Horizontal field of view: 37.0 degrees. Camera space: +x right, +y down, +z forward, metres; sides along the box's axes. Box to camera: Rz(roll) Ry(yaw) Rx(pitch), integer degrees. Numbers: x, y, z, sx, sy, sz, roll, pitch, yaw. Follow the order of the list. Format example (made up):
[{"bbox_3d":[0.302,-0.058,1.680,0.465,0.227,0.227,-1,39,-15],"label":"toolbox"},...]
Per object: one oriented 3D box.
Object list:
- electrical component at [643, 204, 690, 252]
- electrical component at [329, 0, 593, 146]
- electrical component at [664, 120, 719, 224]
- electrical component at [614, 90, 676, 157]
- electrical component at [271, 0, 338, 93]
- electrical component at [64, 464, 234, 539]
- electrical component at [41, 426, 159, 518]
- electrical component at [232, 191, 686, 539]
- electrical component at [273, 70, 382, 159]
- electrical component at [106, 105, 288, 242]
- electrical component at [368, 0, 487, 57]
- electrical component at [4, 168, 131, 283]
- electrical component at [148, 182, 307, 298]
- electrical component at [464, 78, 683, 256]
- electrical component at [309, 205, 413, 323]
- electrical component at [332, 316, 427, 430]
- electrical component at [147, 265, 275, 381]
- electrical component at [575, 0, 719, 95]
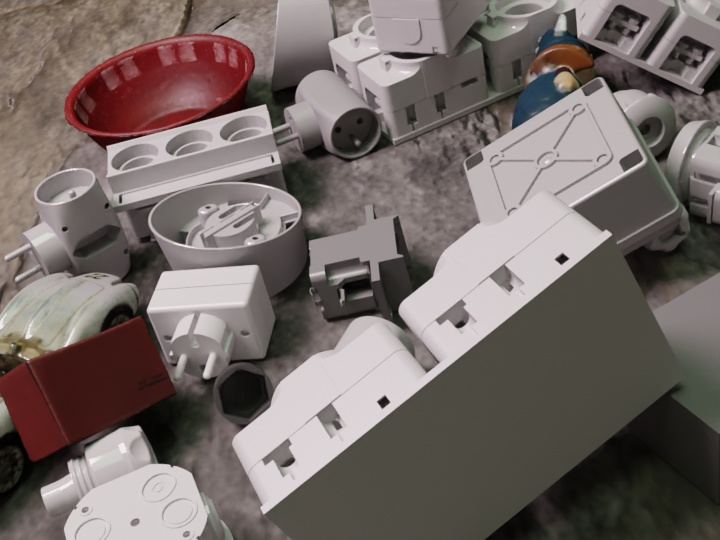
[{"bbox_3d":[0.183,-0.039,0.688,0.035,0.035,0.061,-19,35,-6],"label":"electrical component"},{"bbox_3d":[0.081,-0.183,0.881,0.186,0.060,0.105,-25,39,-14],"label":"electrical component"},{"bbox_3d":[0.231,-0.063,0.685,0.057,0.058,0.078,22,50,34],"label":"electrical component"},{"bbox_3d":[0.191,-0.108,0.767,0.048,0.048,0.062,-20,31,-8],"label":"electrical component"},{"bbox_3d":[-0.053,-0.207,0.926,0.064,0.099,0.099,-9,37,-5],"label":"electrical component"},{"bbox_3d":[-0.104,0.141,0.535,0.080,0.051,0.080,-9,38,7],"label":"electrical component"},{"bbox_3d":[-0.141,0.114,0.587,0.062,0.043,0.043,-23,38,-10],"label":"electrical component"},{"bbox_3d":[0.046,0.062,0.503,0.186,0.105,0.060,-39,38,-2],"label":"electrical component"},{"bbox_3d":[-0.034,-0.117,0.846,0.079,0.043,0.077,-23,39,-12],"label":"electrical component"},{"bbox_3d":[-0.119,-0.070,0.797,0.121,0.063,0.078,-15,38,-2],"label":"electrical component"},{"bbox_3d":[0.055,-0.214,0.826,0.062,0.061,0.096,9,43,27],"label":"electrical component"},{"bbox_3d":[-0.208,-0.019,0.749,0.079,0.077,0.043,-33,42,-23],"label":"electrical component"},{"bbox_3d":[-0.086,-0.022,0.725,0.099,0.064,0.099,-9,38,7],"label":"electrical component"},{"bbox_3d":[0.129,-0.051,0.672,0.109,0.056,0.108,-31,34,17],"label":"electrical component"},{"bbox_3d":[0.000,0.000,0.689,0.064,0.042,0.081,-12,37,6],"label":"electrical component"},{"bbox_3d":[0.013,0.069,0.595,0.079,0.044,0.077,8,43,26],"label":"electrical component"},{"bbox_3d":[-0.095,0.040,0.663,0.066,0.047,0.076,-4,39,12],"label":"electrical component"},{"bbox_3d":[0.232,-0.230,0.854,0.105,0.060,0.186,22,39,-10],"label":"electrical component"}]
